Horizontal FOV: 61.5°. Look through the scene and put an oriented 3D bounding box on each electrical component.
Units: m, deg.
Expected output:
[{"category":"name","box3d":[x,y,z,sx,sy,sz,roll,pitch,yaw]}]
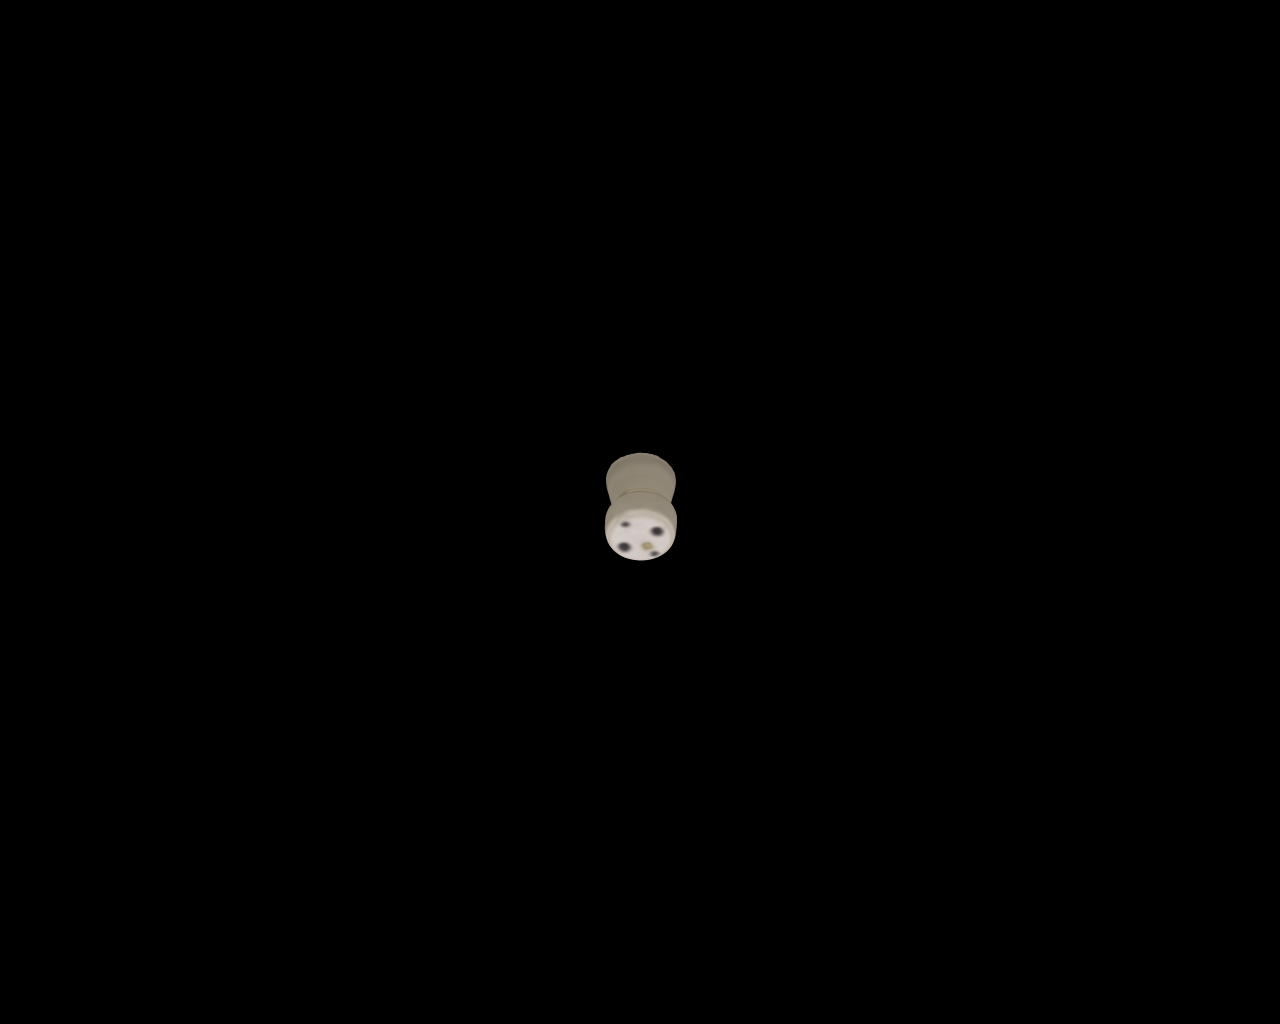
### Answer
[{"category":"electrical component","box3d":[0.001,-0.003,0.650,0.045,0.044,0.055,0,42,0]}]
